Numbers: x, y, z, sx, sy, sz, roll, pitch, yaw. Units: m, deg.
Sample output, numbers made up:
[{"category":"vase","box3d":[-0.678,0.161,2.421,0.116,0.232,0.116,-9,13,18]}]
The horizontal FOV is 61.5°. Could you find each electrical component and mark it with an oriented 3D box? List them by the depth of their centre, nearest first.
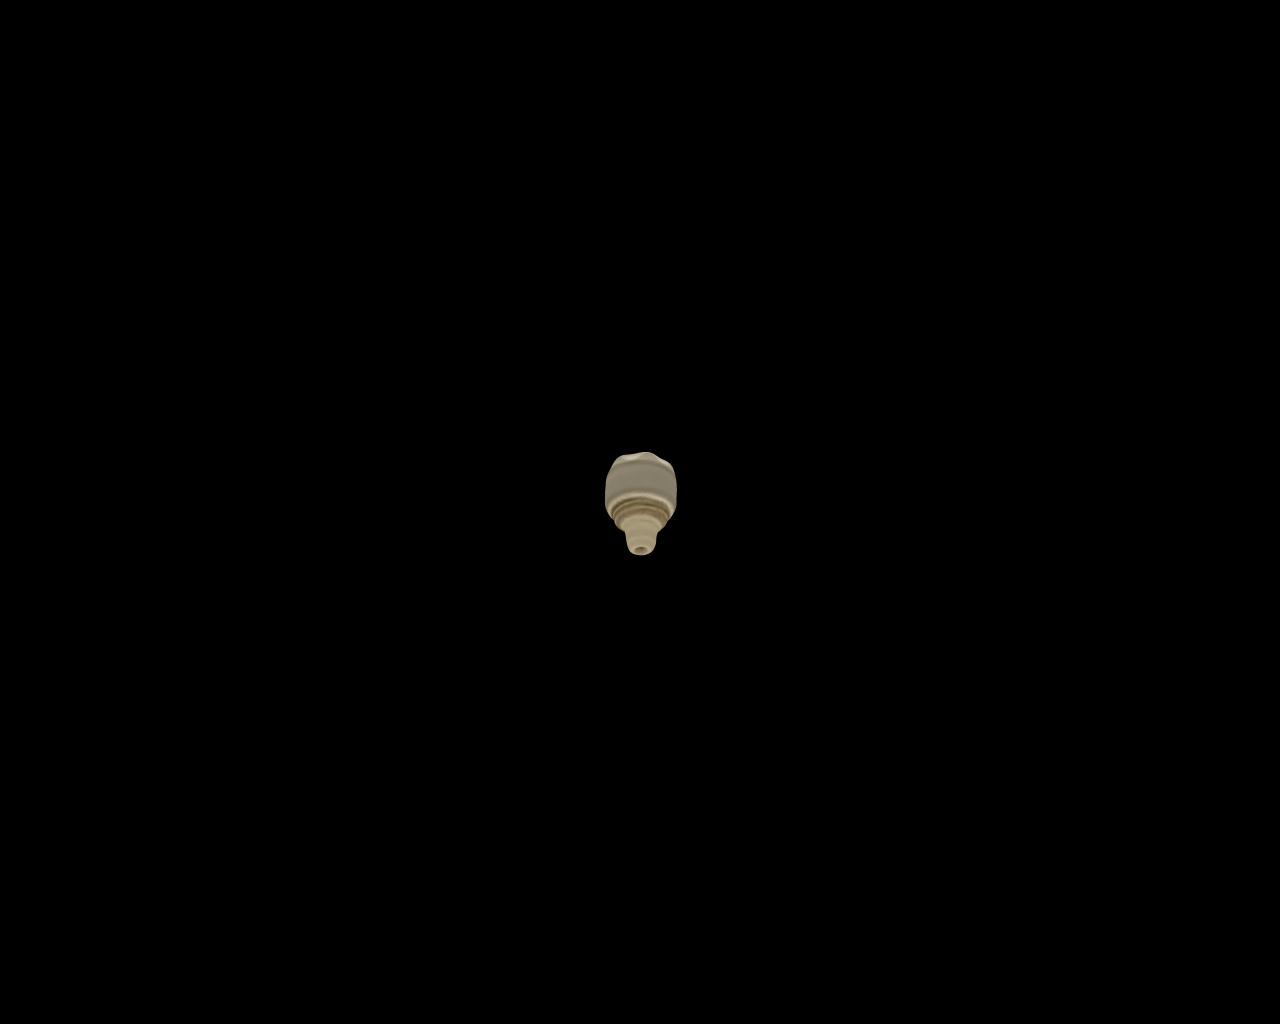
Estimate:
[{"category":"electrical component","box3d":[0.001,-0.003,0.650,0.043,0.062,0.043,0,-31,0]}]
